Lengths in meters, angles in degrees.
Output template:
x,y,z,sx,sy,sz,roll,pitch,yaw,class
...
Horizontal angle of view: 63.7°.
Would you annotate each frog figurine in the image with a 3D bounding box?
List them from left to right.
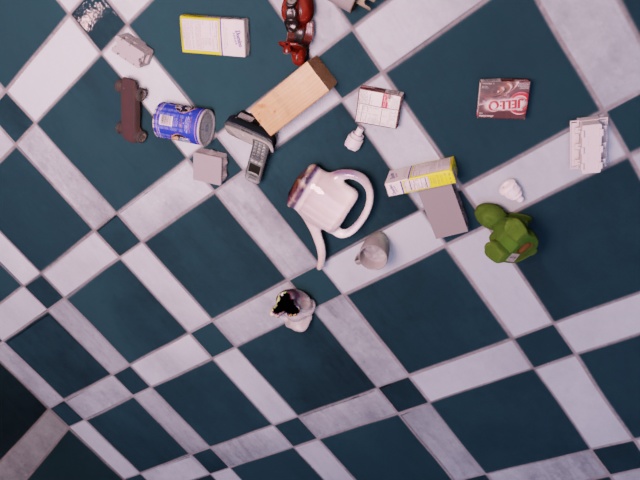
x,y,z,sx,sy,sz,roll,pitch,yaw,class
-0.073,0.229,1.666,0.136,0.125,0.157,-25,145,19,frog figurine

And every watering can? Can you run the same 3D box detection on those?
x,y,z,sx,sy,sz,roll,pitch,yaw,class
0.004,-0.073,1.457,0.224,0.106,0.341,33,122,-2,watering can
